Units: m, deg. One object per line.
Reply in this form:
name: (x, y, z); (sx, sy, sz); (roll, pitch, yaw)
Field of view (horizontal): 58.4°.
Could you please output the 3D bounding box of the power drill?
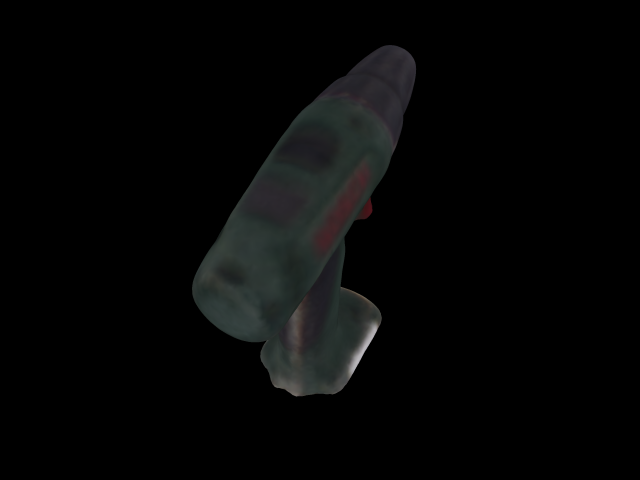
power drill: (0.004, 0.001, 0.400); (0.075, 0.208, 0.230); (19, 46, 20)
